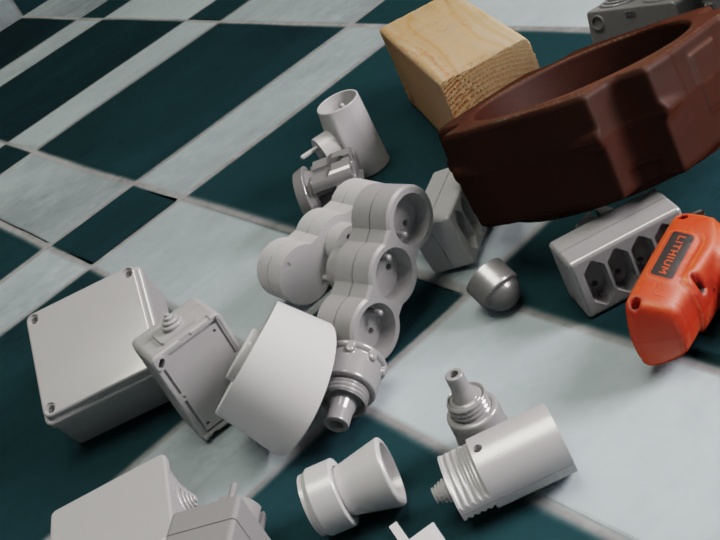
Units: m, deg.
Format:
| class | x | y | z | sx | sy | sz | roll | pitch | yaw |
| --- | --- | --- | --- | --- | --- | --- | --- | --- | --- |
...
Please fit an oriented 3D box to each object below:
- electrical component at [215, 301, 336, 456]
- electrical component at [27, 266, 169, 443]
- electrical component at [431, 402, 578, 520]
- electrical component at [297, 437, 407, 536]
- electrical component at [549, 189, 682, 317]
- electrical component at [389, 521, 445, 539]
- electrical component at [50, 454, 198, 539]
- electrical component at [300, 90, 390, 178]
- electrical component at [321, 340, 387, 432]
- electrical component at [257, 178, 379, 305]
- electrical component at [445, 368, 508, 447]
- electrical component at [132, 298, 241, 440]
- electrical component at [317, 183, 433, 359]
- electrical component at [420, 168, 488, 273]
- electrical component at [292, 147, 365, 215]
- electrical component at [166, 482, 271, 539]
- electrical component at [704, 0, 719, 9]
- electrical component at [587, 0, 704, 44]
| class | x | y | z | sx | sy | sz | roll | pitch | yaw |
| --- | --- | --- | --- | --- | --- | --- | --- | --- | --- |
| electrical component | -0.057 | 0.074 | 0.754 | 0.099 | 0.064 | 0.099 | -60 | 4 | 7 |
| electrical component | -0.209 | 0.069 | 0.886 | 0.109 | 0.056 | 0.108 | -26 | 55 | 4 |
| electrical component | 0.079 | 0.113 | 0.621 | 0.081 | 0.043 | 0.043 | -26 | 29 | 4 |
| electrical component | -0.005 | 0.133 | 0.659 | 0.055 | 0.045 | 0.045 | -25 | 29 | 7 |
| electrical component | 0.174 | -0.020 | 0.747 | 0.083 | 0.047 | 0.075 | -28 | 29 | 1 |
| electrical component | 0.031 | 0.176 | 0.565 | 0.064 | 0.042 | 0.081 | -36 | 29 | -6 |
| electrical component | -0.152 | 0.181 | 0.704 | 0.100 | 0.048 | 0.099 | -28 | 29 | 0 |
| electrical component | -0.021 | -0.122 | 1.043 | 0.079 | 0.077 | 0.043 | -34 | 30 | -10 |
| electrical component | -0.009 | 0.083 | 0.746 | 0.048 | 0.048 | 0.062 | -11 | 40 | 28 |
| electrical component | -0.015 | -0.023 | 0.907 | 0.138 | 0.052 | 0.074 | -41 | 31 | -22 |
| electrical component | 0.068 | 0.085 | 0.655 | 0.035 | 0.061 | 0.035 | -21 | 30 | 13 |
| electrical component | -0.126 | 0.067 | 0.813 | 0.062 | 0.096 | 0.061 | -37 | 28 | -16 |
| electrical component | 0.000 | 0.000 | 0.815 | 0.074 | 0.052 | 0.138 | 6 | 74 | 45 |
| electrical component | 0.060 | -0.039 | 0.875 | 0.076 | 0.047 | 0.083 | -16 | 30 | 32 |
| electrical component | -0.027 | -0.075 | 0.996 | 0.057 | 0.058 | 0.078 | -19 | 30 | 11 |
| electrical component | -0.078 | 0.163 | 0.652 | 0.047 | 0.065 | 0.076 | -19 | 30 | 17 |
| electrical component | 0.309 | -0.226 | 0.853 | 0.062 | 0.150 | 0.089 | -8 | 35 | 30 |
| electrical component | 0.244 | -0.187 | 0.902 | 0.100 | 0.099 | 0.048 | 6 | 31 | 45 |
